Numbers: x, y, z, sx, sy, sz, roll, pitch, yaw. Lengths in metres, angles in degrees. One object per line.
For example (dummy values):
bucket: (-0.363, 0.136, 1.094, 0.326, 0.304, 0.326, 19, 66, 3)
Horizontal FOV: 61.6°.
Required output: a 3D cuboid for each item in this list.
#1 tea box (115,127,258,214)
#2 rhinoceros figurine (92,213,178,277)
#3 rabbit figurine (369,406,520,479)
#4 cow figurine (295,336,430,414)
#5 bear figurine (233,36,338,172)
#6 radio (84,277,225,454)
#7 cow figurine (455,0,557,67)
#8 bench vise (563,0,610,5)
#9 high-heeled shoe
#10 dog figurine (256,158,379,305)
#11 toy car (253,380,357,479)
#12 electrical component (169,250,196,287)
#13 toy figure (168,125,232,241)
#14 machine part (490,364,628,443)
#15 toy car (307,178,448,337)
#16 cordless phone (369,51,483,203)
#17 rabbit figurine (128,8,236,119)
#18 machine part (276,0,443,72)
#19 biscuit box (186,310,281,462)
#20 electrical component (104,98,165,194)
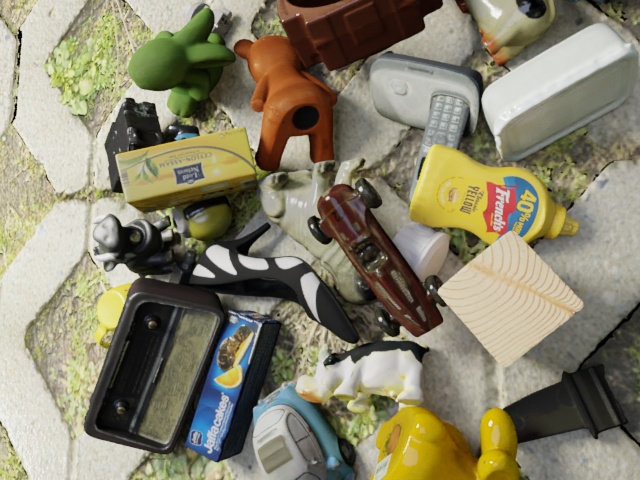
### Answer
tea box: (-0.173, -0.091, 0.723, 0.170, 0.098, 0.068, -13, 85, -7)
rhinoceros figurine: (-0.266, 0.007, 0.775, 0.112, 0.190, 0.073, -8, 78, -5)
rabbit figurine: (0.160, 0.258, 0.608, 0.173, 0.122, 0.162, 33, 119, 0)
cow figurine: (0.053, 0.165, 0.682, 0.168, 0.068, 0.098, -2, 55, 19)
bear figurine: (-0.055, -0.204, 0.768, 0.120, 0.131, 0.196, -9, 43, -20)
radio: (-0.233, 0.173, 0.755, 0.131, 0.073, 0.229, 20, 97, -19)
cow figurine: (0.229, -0.334, 0.676, 0.127, 0.085, 0.195, -30, 70, 22)
bench vise: (0.318, -0.362, 0.557, 0.224, 0.240, 0.129, -33, 57, -29)
high-heeled shoe: (-0.070, 0.080, 0.720, 0.145, 0.086, 0.249, -41, 61, -4)
dog figurine: (-0.002, -0.002, 0.720, 0.172, 0.121, 0.190, -6, 96, 47)
toy car: (-0.033, 0.267, 0.688, 0.109, 0.103, 0.162, -34, 74, 13)
electrical component: (-0.192, 0.055, 0.801, 0.021, 0.063, 0.094, 36, 114, 29)
toy figure: (-0.187, -0.086, 0.811, 0.089, 0.082, 0.180, -15, 75, 19)
machine part: (0.267, 0.196, 0.613, 0.139, 0.039, 0.084, -22, 80, 16)
toy car: (0.067, 0.025, 0.616, 0.089, 0.053, 0.202, -35, 89, 19)
cordless phone: (0.125, -0.140, 0.701, 0.147, 0.089, 0.184, 20, 109, 22)
rabbit figurine: (-0.199, -0.249, 0.776, 0.159, 0.170, 0.121, -25, 103, 16)
machine part: (0.048, -0.326, 0.708, 0.201, 0.087, 0.201, -20, 50, 14)
biscuit box: (-0.120, 0.201, 0.753, 0.059, 0.062, 0.202, 17, 89, 24)
electrical component: (-0.296, -0.136, 0.844, 0.134, 0.058, 0.115, -53, 45, 34)
